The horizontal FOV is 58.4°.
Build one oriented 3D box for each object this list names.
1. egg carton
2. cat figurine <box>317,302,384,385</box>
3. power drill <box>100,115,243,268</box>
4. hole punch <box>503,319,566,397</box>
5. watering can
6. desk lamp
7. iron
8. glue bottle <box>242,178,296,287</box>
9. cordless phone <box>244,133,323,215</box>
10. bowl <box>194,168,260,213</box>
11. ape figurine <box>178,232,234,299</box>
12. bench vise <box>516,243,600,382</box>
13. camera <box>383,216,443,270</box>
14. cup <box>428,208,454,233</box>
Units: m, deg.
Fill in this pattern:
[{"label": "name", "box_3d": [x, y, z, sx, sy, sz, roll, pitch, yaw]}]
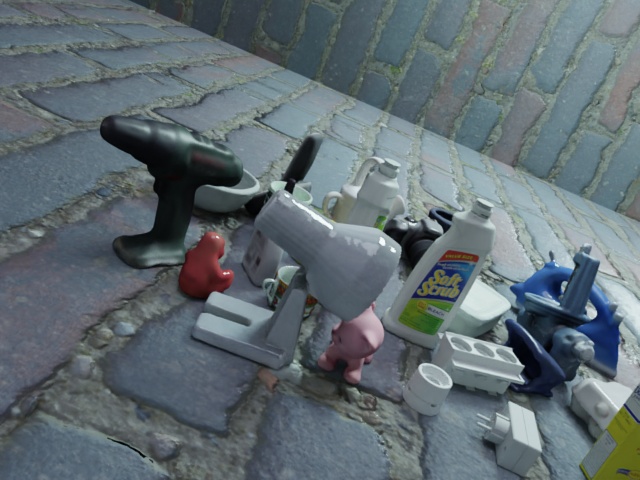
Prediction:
[{"label": "egg carton", "box_3d": [0.459, 0.278, 0.881, 0.107, 0.069, 0.150, 14, 24, -22]}, {"label": "cat figurine", "box_3d": [0.052, 0.125, 0.767, 0.067, 0.118, 0.128, 26, 23, 7]}, {"label": "power drill", "box_3d": [-0.220, -0.067, 0.811, 0.075, 0.208, 0.230, 38, 26, 32]}, {"label": "hole punch", "box_3d": [0.344, 0.190, 0.938, 0.101, 0.091, 0.108, 12, 25, -25]}, {"label": "watering can", "box_3d": [0.089, -0.073, 1.142, 0.173, 0.194, 0.100, -4, 35, -48]}, {"label": "desk lamp", "box_3d": [-0.029, 0.053, 0.722, 0.203, 0.213, 0.118, 21, 22, -6]}, {"label": "iron", "box_3d": [0.520, 0.140, 1.156, 0.119, 0.141, 0.257, 3, 30, -40]}, {"label": "glue bottle", "box_3d": [-0.072, -0.017, 0.889, 0.037, 0.173, 0.078, 9, 26, -31]}, {"label": "cordless phone", "box_3d": [-0.064, -0.129, 1.130, 0.094, 0.185, 0.148, 29, 23, 14]}, {"label": "bowl", "box_3d": [-0.203, -0.098, 1.072, 0.167, 0.075, 0.167, 20, 23, -8]}, {"label": "ape figurine", "box_3d": [-0.158, 0.031, 0.805, 0.077, 0.092, 0.076, 35, 25, 26]}, {"label": "bench vise", "box_3d": [0.450, 0.127, 1.013, 0.122, 0.220, 0.207, 12, 25, -25]}, {"label": "camera", "box_3d": [0.204, 0.011, 1.189, 0.143, 0.101, 0.136, 19, 23, -10]}, {"label": "cup", "box_3d": [0.288, -0.015, 1.337, 0.118, 0.095, 0.091, 0, 32, -43]}]
